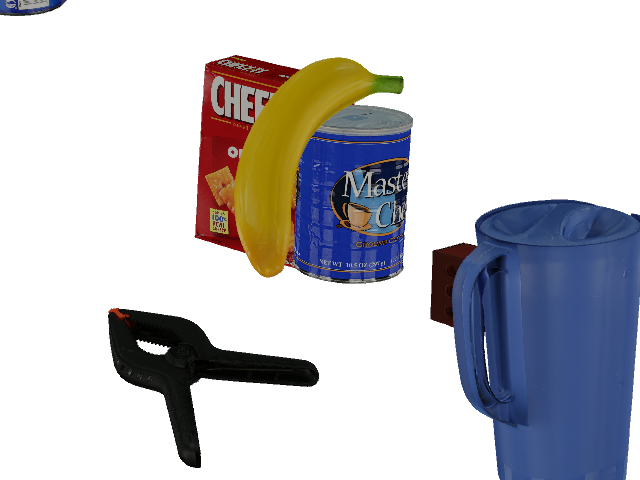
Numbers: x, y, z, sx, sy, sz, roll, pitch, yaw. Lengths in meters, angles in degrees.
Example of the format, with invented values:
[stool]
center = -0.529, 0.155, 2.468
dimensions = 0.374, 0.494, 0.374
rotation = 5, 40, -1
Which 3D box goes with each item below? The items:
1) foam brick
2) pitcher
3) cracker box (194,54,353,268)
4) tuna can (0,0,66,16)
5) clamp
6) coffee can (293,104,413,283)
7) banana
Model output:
[foam brick]
center = 0.150, 0.047, 1.101
dimensions = 0.051, 0.078, 0.053
rotation = -14, 20, -41
[pitcher]
center = 0.189, 0.096, 0.879
dimensions = 0.149, 0.243, 0.145
rotation = -1, 17, 11
[cracker box]
center = -0.056, -0.087, 1.212
dimensions = 0.164, 0.214, 0.072
rotation = 17, 26, 25
[tuna can]
center = -0.244, -0.211, 0.853
dimensions = 0.086, 0.034, 0.086
rotation = 5, 35, -4
[clamp]
center = -0.117, 0.116, 0.996
dimensions = 0.164, 0.036, 0.210
rotation = -23, 42, -37
[coffee can]
center = 0.028, -0.044, 0.963
dimensions = 0.103, 0.140, 0.103
rotation = 2, 18, -1
[banana]
center = -0.013, -0.062, 0.688
dimensions = 0.070, 0.197, 0.037
rotation = 22, -35, 15
